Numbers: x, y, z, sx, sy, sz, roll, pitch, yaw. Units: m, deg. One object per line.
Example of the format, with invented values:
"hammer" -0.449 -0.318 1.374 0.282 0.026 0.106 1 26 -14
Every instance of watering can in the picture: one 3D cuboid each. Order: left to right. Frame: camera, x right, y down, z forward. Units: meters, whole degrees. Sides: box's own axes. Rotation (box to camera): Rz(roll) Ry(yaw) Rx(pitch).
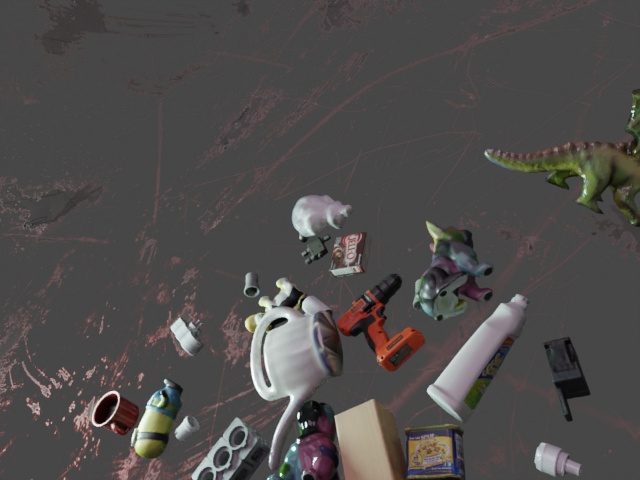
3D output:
"watering can" -0.047 0.295 1.127 0.223 0.102 0.356 -25 53 16

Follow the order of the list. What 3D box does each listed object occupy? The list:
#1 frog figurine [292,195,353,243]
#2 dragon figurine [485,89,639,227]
"frog figurine" 0.004 -0.072 1.421 0.158 0.121 0.140 -15 24 44
"dragon figurine" 0.546 -0.171 0.956 0.125 0.410 0.238 -80 12 -58
